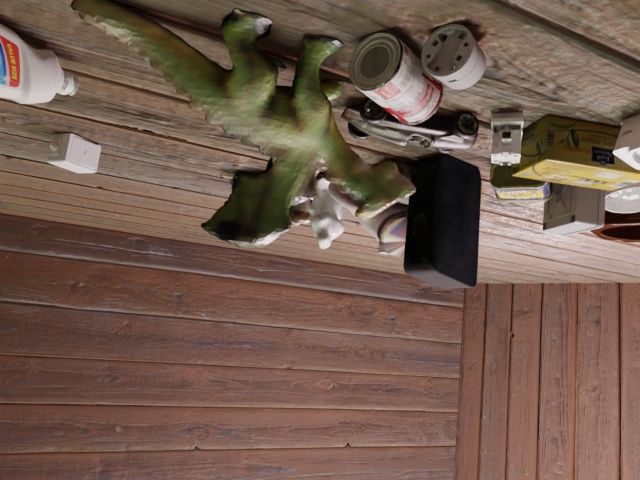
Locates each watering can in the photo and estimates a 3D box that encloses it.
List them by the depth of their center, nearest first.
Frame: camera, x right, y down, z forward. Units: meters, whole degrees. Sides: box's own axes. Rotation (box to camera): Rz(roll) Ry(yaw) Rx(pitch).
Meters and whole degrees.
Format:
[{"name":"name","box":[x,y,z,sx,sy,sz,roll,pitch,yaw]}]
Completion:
[{"name":"watering can","box":[0.170,-0.053,1.130,0.346,0.102,0.228,13,-154,-40]}]

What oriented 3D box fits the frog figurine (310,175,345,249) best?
[{"name":"frog figurine","box":[0.004,-0.059,1.167,0.123,0.161,0.136,4,171,20]}]

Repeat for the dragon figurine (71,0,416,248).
[{"name":"dragon figurine","box":[-0.075,-0.112,0.590,0.410,0.244,0.122,7,175,-19]}]
